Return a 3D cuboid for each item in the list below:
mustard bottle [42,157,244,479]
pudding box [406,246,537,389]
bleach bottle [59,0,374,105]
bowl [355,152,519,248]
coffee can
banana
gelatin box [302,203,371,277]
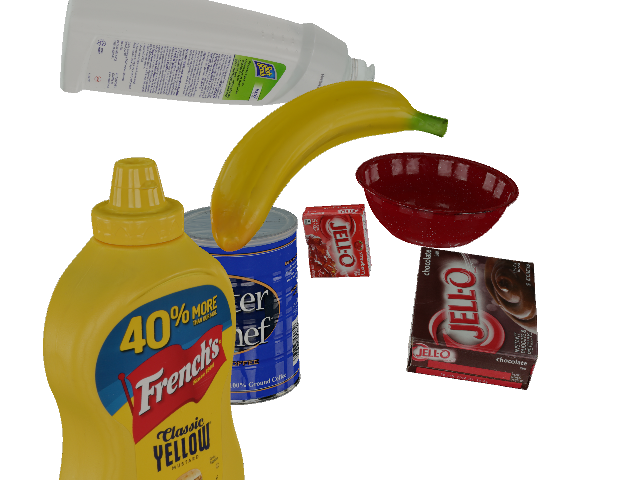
[{"bbox_3d":[-0.081,0.057,0.494,0.058,0.192,0.096,15,22,42],"label":"mustard bottle"},{"bbox_3d":[0.113,0.056,0.799,0.090,0.039,0.113,9,36,3],"label":"pudding box"},{"bbox_3d":[-0.082,-0.148,0.876,0.250,0.068,0.103,9,-29,-12],"label":"bleach bottle"},{"bbox_3d":[0.113,-0.036,1.064,0.162,0.055,0.162,4,24,-2],"label":"bowl"},{"bbox_3d":[-0.069,0.050,0.883,0.103,0.140,0.103,-1,18,0],"label":"coffee can"},{"bbox_3d":[-0.006,-0.056,0.638,0.070,0.037,0.197,32,46,31],"label":"banana"},{"bbox_3d":[0.020,0.001,1.288,0.073,0.089,0.030,-2,29,11],"label":"gelatin box"}]
